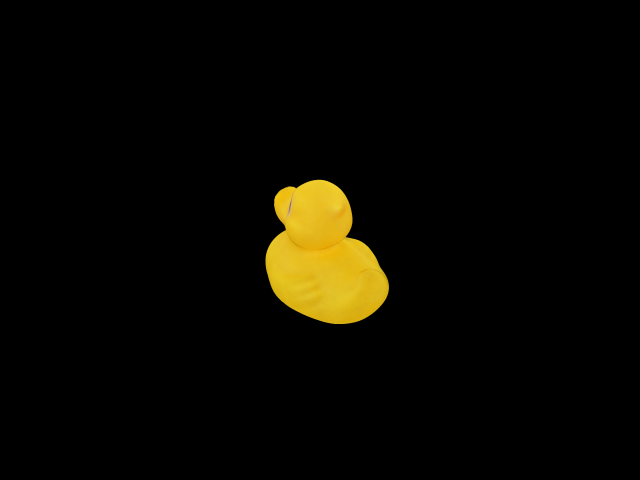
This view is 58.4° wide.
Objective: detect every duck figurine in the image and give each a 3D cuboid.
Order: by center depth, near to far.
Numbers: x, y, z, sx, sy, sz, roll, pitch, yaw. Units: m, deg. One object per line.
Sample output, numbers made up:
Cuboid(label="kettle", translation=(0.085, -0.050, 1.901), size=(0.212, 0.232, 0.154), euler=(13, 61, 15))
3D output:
Cuboid(label="duck figurine", translation=(0.004, 0.001, 0.400), size=(0.078, 0.086, 0.104), euler=(-30, 49, -31))
